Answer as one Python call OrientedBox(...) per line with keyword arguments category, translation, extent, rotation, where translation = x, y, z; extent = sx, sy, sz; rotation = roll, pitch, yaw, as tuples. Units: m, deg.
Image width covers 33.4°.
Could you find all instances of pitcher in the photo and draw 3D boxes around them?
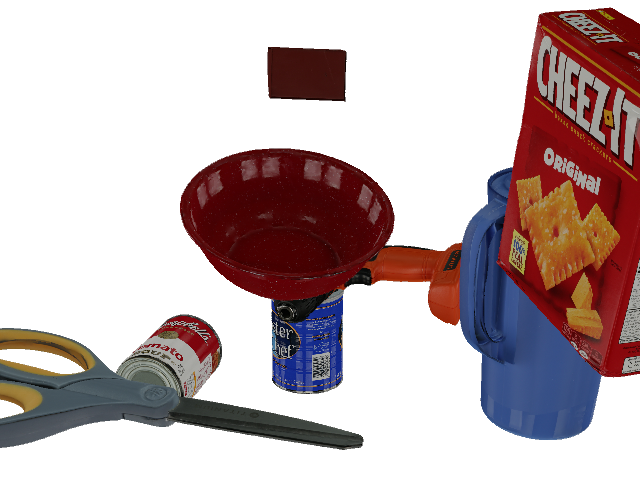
OrientedBox(category="pitcher", translation=(0.204, 0.060, 0.989), extent=(0.149, 0.243, 0.145), rotation=(6, 21, 10))

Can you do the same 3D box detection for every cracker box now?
OrientedBox(category="cracker box", translation=(0.202, -0.036, 0.758), extent=(0.072, 0.214, 0.164), rotation=(-8, 33, -17))

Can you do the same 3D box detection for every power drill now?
OrientedBox(category="power drill", translation=(0.060, 0.040, 1.121), extent=(0.188, 0.057, 0.184), rotation=(8, 31, 19))

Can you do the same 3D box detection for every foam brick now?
OrientedBox(category="foam brick", translation=(-0.015, -0.170, 1.088), extent=(0.078, 0.051, 0.053), rotation=(1, 11, -6))

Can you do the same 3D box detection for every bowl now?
OrientedBox(category="bowl", translation=(-0.026, -0.004, 0.816), extent=(0.162, 0.055, 0.162), rotation=(3, 38, -3))

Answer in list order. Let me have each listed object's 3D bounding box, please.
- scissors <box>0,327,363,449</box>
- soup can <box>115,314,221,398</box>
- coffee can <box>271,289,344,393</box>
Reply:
OrientedBox(category="scissors", translation=(-0.091, 0.080, 0.477), extent=(0.202, 0.016, 0.096), rotation=(15, 28, 26))
OrientedBox(category="soup can", translation=(-0.140, 0.118, 0.982), extent=(0.068, 0.068, 0.102), rotation=(0, 17, 16))
OrientedBox(category="coffee can", translation=(-0.018, 0.130, 1.502), extent=(0.103, 0.140, 0.103), rotation=(0, 19, 0))
